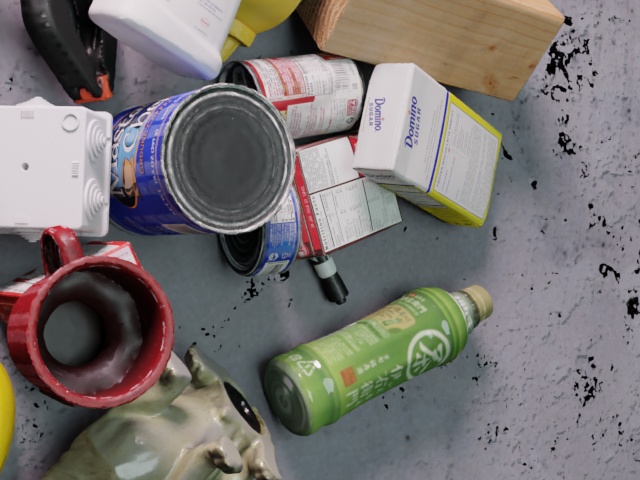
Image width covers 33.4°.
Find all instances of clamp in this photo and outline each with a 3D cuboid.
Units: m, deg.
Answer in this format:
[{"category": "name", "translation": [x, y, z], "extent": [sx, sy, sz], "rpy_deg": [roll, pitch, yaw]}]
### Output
[{"category": "clamp", "translation": [-0.189, -0.199, 0.747], "extent": [0.164, 0.036, 0.210], "rpy_deg": [-30, 115, -63]}]

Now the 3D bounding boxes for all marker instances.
[{"category": "marker", "translation": [-0.006, 0.001, 0.902], "extent": [0.020, 0.020, 0.121], "rpy_deg": [-33, 107, -28]}]

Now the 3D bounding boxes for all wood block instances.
[{"category": "wood block", "translation": [0.091, -0.197, 0.904], "extent": [0.205, 0.091, 0.090], "rpy_deg": [9, 126, -32]}]

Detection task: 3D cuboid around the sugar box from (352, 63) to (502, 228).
[{"category": "sugar box", "translation": [0.095, -0.078, 0.917], "extent": [0.176, 0.048, 0.093], "rpy_deg": [24, 75, -51]}]

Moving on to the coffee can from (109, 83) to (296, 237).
[{"category": "coffee can", "translation": [-0.097, -0.054, 0.773], "extent": [0.102, 0.141, 0.103], "rpy_deg": [0, 90, -32]}]

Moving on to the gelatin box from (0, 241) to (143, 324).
[{"category": "gelatin box", "translation": [-0.180, 0.032, 0.759], "extent": [0.089, 0.073, 0.030], "rpy_deg": [-30, 106, -29]}]

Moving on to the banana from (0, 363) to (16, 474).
[{"category": "banana", "translation": [-0.258, 0.161, 0.734], "extent": [0.069, 0.037, 0.197], "rpy_deg": [23, 76, -12]}]

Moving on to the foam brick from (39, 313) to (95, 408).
[{"category": "foam brick", "translation": [-0.177, 0.080, 0.759], "extent": [0.052, 0.078, 0.051], "rpy_deg": [-32, 107, -28]}]

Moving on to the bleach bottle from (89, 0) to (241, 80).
[{"category": "bleach bottle", "translation": [-0.072, -0.250, 0.775], "extent": [0.102, 0.068, 0.251], "rpy_deg": [30, 81, -42]}]

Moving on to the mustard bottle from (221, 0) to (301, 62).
[{"category": "mustard bottle", "translation": [-0.036, -0.226, 0.834], "extent": [0.058, 0.096, 0.191], "rpy_deg": [27, 93, -45]}]

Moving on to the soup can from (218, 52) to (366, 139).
[{"category": "soup can", "translation": [-0.023, -0.116, 0.863], "extent": [0.102, 0.069, 0.068], "rpy_deg": [-12, 96, -32]}]

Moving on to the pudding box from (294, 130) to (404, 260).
[{"category": "pudding box", "translation": [0.015, -0.041, 0.889], "extent": [0.113, 0.039, 0.090], "rpy_deg": [-21, 100, -45]}]

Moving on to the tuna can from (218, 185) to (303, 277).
[{"category": "tuna can", "translation": [-0.049, -0.014, 0.835], "extent": [0.033, 0.086, 0.086], "rpy_deg": [-6, 93, -30]}]

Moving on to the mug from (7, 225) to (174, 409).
[{"category": "mug", "translation": [-0.154, 0.048, 0.679], "extent": [0.093, 0.082, 0.117], "rpy_deg": [-21, 95, -30]}]
